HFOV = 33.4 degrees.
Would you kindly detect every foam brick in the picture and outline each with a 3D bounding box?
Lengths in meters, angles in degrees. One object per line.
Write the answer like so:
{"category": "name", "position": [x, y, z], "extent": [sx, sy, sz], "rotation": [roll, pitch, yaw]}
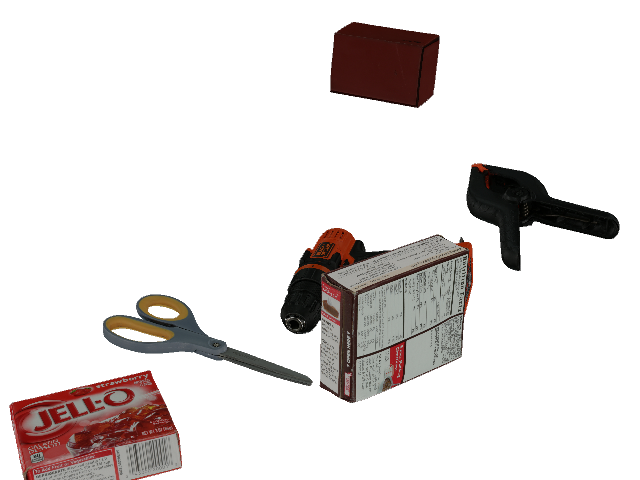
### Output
{"category": "foam brick", "position": [0.053, -0.145, 0.878], "extent": [0.078, 0.051, 0.053], "rotation": [13, 25, 18]}

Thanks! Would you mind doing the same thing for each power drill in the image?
{"category": "power drill", "position": [0.062, 0.046, 1.135], "extent": [0.188, 0.057, 0.184], "rotation": [4, 31, 15]}

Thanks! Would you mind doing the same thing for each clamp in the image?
{"category": "clamp", "position": [0.205, -0.031, 1.037], "extent": [0.120, 0.039, 0.171], "rotation": [-8, 34, -13]}

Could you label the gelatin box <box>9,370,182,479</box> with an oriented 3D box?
{"category": "gelatin box", "position": [-0.134, 0.114, 0.631], "extent": [0.089, 0.030, 0.073], "rotation": [-11, 26, -18]}

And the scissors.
{"category": "scissors", "position": [-0.101, 0.090, 1.000], "extent": [0.202, 0.016, 0.096], "rotation": [10, 29, 3]}

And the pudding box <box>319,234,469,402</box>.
{"category": "pudding box", "position": [0.052, 0.054, 0.749], "extent": [0.113, 0.090, 0.039], "rotation": [-19, 29, -37]}
